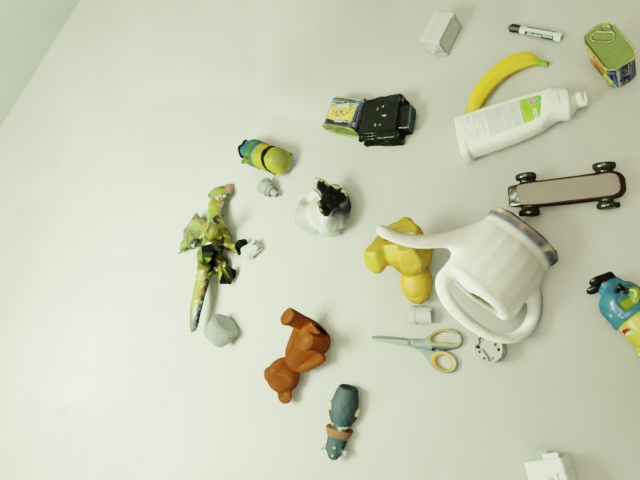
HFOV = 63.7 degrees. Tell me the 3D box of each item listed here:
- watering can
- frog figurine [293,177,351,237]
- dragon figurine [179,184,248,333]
[{"bbox_3d":[0.288,0.030,0.947,0.347,0.103,0.226,42,80,-3],"label":"watering can"},{"bbox_3d":[0.004,-0.063,1.259,0.139,0.123,0.156,60,147,21],"label":"frog figurine"},{"bbox_3d":[-0.329,0.028,1.454,0.244,0.121,0.411,21,86,53],"label":"dragon figurine"}]
